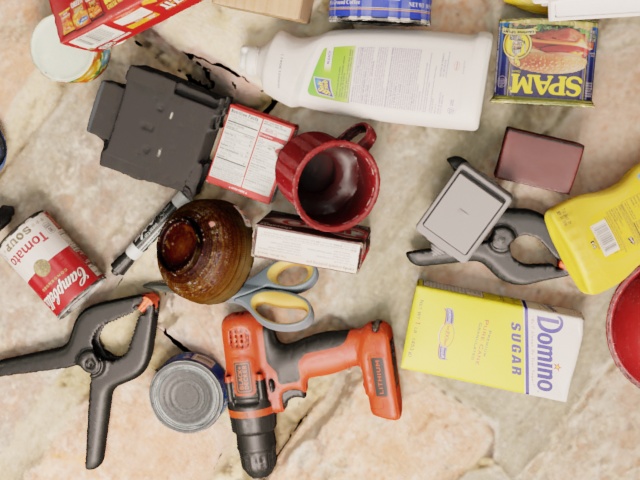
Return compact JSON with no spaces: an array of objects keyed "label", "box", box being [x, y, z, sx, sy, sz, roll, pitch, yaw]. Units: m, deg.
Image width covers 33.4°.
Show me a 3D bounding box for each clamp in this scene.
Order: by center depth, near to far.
[{"label":"clamp","box":[0.184,-0.013,1.099,0.171,0.039,0.120,14,104,3]},{"label":"clamp","box":[-0.258,0.131,1.179,0.164,0.036,0.210,36,103,1]}]

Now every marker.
[{"label":"marker","box":[-0.184,-0.006,1.157,0.020,0.020,0.121,44,101,-1]}]

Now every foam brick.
[{"label":"foam brick","box":[0.220,-0.081,1.076,0.078,0.053,0.051,14,100,6]}]

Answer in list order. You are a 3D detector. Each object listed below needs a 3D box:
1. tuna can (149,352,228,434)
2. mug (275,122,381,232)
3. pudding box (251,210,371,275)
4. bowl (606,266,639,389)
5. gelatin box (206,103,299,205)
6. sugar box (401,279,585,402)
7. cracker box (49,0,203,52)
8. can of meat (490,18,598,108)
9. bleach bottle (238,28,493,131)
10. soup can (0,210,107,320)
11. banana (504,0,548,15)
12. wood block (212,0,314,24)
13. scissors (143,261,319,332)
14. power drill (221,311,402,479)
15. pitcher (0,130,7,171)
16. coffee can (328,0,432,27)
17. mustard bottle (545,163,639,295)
[{"label":"tuna can","box":[-0.143,0.168,1.171,0.086,0.033,0.086,1,99,7]},{"label":"mug","box":[0.011,-0.073,1.079,0.093,0.082,0.117,39,91,-26]},{"label":"pudding box","box":[-0.007,0.001,1.099,0.113,0.090,0.039,8,101,6]},{"label":"bowl","box":[0.376,0.094,1.081,0.162,0.055,0.162,1,99,7]},{"label":"gelatin box","box":[-0.071,-0.091,1.124,0.073,0.030,0.089,20,100,5]},{"label":"sugar box","box":[0.179,0.104,1.113,0.176,0.048,0.093,11,100,7]},{"label":"cracker box","box":[-0.198,-0.314,1.043,0.164,0.072,0.214,-21,79,26]},{"label":"can of meat","box":[0.223,-0.175,1.059,0.102,0.057,0.084,4,97,7]},{"label":"bleach bottle","box":[0.043,-0.175,1.080,0.251,0.068,0.102,9,98,8]},{"label":"soup can","box":[-0.289,0.026,1.151,0.068,0.068,0.102,-41,91,11]},{"label":"banana","box":[0.168,-0.294,1.057,0.070,0.037,0.198,-33,93,11]},{"label":"wood block","box":[-0.038,-0.325,1.052,0.090,0.090,0.206,12,100,5]},{"label":"scissors","box":[-0.087,0.043,1.147,0.202,0.016,0.096,18,61,26]},{"label":"power drill","box":[-0.009,0.161,1.140,0.188,0.057,0.184,-6,98,8]},{"label":"pitcher","box":[-0.456,-0.131,1.124,0.145,0.149,0.243,-31,88,23]},{"label":"coffee can","box":[0.062,-0.282,1.040,0.103,0.102,0.140,4,99,7]},{"label":"mustard bottle","box":[0.326,-0.028,1.055,0.191,0.058,0.096,-27,89,-3]}]
